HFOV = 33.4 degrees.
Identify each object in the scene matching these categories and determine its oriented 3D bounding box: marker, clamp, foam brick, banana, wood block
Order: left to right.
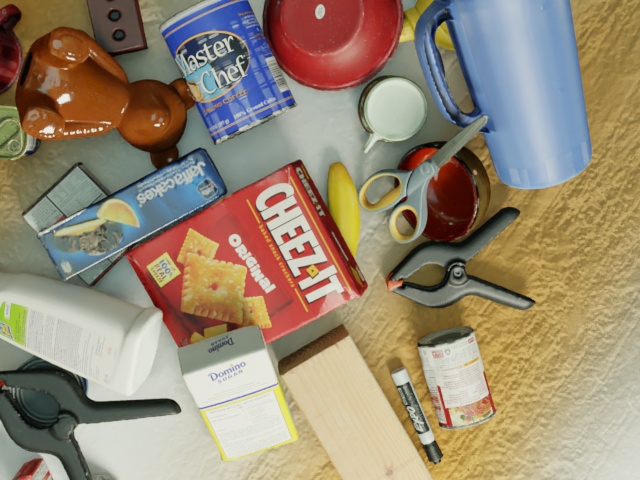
[{"bbox_3d":[-0.269,0.198,1.179,0.210,0.036,0.164,38,87,-2],"label":"clamp"},{"bbox_3d":[-0.224,-0.245,1.174,0.053,0.051,0.078,-13,95,-2],"label":"foam brick"},{"bbox_3d":[0.007,0.012,1.215,0.069,0.037,0.198,23,93,-6],"label":"banana"},{"bbox_3d":[0.042,0.210,1.207,0.091,0.090,0.206,-30,95,-2],"label":"wood block"},{"bbox_3d":[0.114,0.206,1.245,0.020,0.020,0.121,-24,95,-1],"label":"marker"},{"bbox_3d":[0.161,0.024,1.223,0.171,0.039,0.120,-3,92,-2],"label":"clamp"}]

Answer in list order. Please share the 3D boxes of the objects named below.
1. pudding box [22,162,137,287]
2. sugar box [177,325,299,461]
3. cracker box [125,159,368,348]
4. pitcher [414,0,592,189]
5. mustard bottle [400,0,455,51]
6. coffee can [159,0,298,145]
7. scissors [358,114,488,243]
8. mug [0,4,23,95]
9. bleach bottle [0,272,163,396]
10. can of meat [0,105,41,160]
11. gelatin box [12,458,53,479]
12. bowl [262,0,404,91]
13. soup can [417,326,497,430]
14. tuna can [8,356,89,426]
[{"bbox_3d":[-0.264,-0.018,1.198,0.090,0.039,0.113,-43,98,-2],"label":"pudding box"},{"bbox_3d":[-0.087,0.170,1.169,0.093,0.048,0.176,-17,134,-2],"label":"sugar box"},{"bbox_3d":[-0.080,0.033,1.173,0.214,0.072,0.164,-27,94,13],"label":"cracker box"},{"bbox_3d":[0.205,-0.175,1.133,0.149,0.144,0.243,-4,122,27],"label":"pitcher"},{"bbox_3d":[0.169,-0.265,1.190,0.191,0.058,0.096,-23,101,0],"label":"mustard bottle"},{"bbox_3d":[-0.099,-0.188,1.160,0.103,0.103,0.140,-25,96,-1],"label":"coffee can"},{"bbox_3d":[0.122,-0.058,1.158,0.202,0.016,0.096,-22,95,44],"label":"scissors"},{"bbox_3d":[-0.368,-0.210,1.154,0.117,0.081,0.093,-43,96,1],"label":"mug"},{"bbox_3d":[-0.302,0.080,1.170,0.251,0.068,0.103,21,121,9],"label":"bleach bottle"},{"bbox_3d":[-0.360,-0.118,1.161,0.102,0.084,0.057,4,94,-3],"label":"can of meat"},{"bbox_3d":[-0.315,0.298,1.203,0.030,0.073,0.089,-23,96,-1],"label":"gelatin box"},{"bbox_3d":[0.008,-0.245,1.164,0.162,0.055,0.162,1,95,13],"label":"bowl"},{"bbox_3d":[0.156,0.157,1.219,0.068,0.068,0.102,-16,95,-2],"label":"soup can"},{"bbox_3d":[-0.307,0.171,1.213,0.086,0.034,0.086,0,95,-3],"label":"tuna can"}]
